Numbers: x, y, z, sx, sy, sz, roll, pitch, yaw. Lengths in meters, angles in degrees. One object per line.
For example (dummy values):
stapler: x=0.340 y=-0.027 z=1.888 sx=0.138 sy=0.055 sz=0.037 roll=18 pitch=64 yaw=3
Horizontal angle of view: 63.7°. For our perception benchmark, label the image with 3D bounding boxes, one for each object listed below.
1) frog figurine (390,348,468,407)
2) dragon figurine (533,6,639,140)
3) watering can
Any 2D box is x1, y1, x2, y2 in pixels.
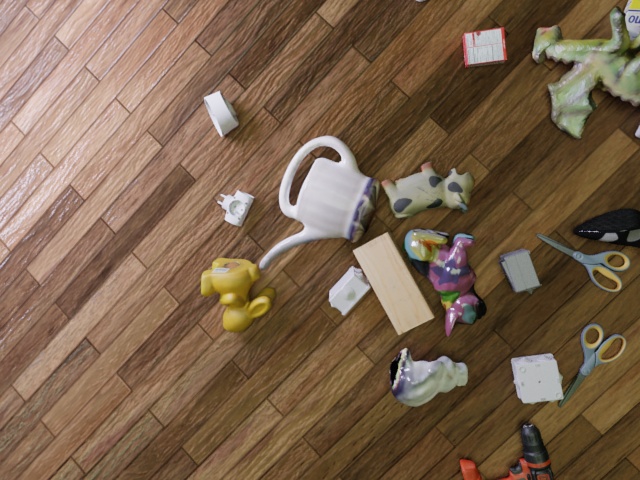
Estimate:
frog figurine: x=0.238 y=0.309 z=1.123 sx=0.159 sy=0.125 sz=0.134 roll=17 pitch=127 yaw=1
dragon figurine: x=0.602 y=-0.311 z=1.065 sx=0.238 sy=0.123 sz=0.414 roll=-44 pitch=73 yaw=37
watering can: x=0.004 y=-0.059 z=1.177 sx=0.225 sy=0.104 sz=0.345 roll=22 pitch=97 yaw=9
